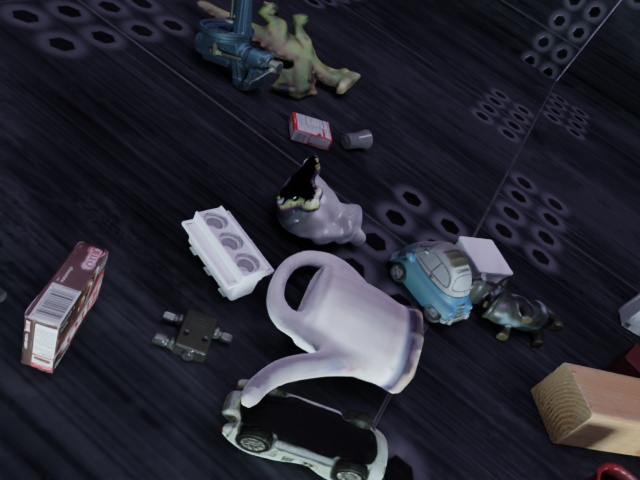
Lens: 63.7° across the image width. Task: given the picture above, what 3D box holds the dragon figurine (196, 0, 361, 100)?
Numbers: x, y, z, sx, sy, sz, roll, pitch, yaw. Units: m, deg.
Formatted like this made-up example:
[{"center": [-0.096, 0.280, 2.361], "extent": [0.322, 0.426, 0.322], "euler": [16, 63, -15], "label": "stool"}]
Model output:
[{"center": [-0.089, -0.443, 1.241], "extent": [0.410, 0.119, 0.248], "euler": [4, 53, -28], "label": "dragon figurine"}]

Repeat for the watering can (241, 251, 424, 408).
[{"center": [0.026, 0.126, 0.665], "extent": [0.224, 0.102, 0.354], "euler": [28, 27, -4], "label": "watering can"}]

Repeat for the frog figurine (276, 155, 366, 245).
[{"center": [0.003, -0.044, 0.880], "extent": [0.157, 0.122, 0.140], "euler": [47, 12, -42], "label": "frog figurine"}]
